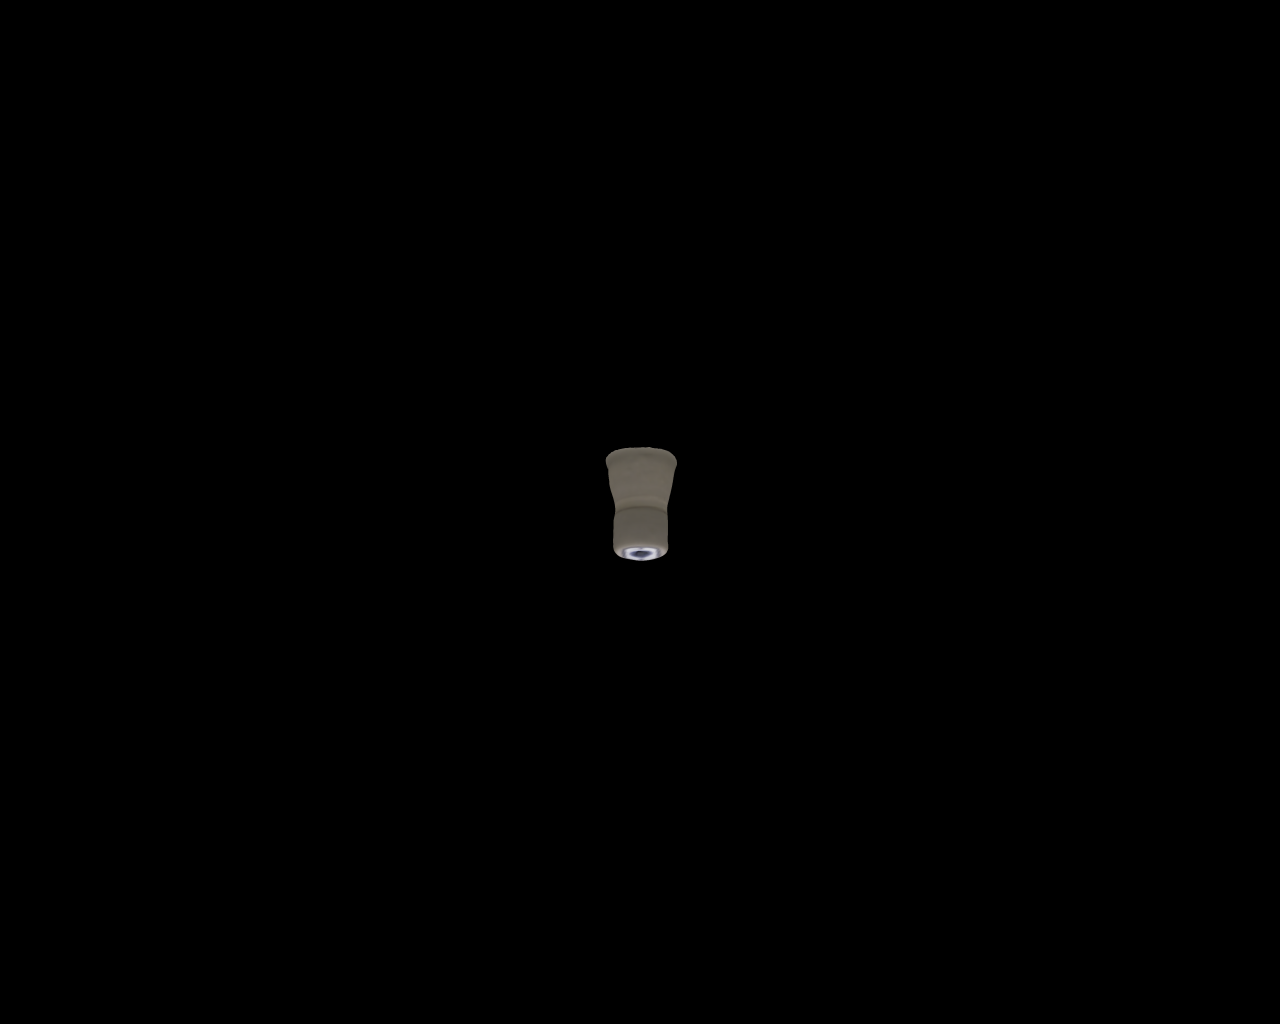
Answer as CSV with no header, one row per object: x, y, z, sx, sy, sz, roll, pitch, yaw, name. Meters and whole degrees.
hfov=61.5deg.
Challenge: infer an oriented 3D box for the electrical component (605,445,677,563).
0.001,-0.003,0.650,0.044,0.065,0.044,0,-19,0,electrical component
